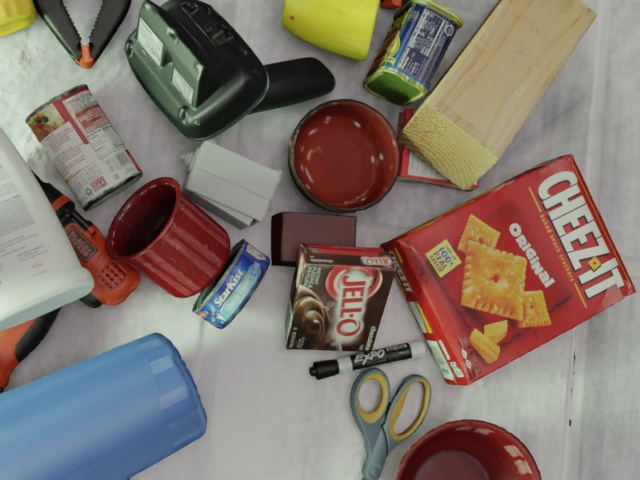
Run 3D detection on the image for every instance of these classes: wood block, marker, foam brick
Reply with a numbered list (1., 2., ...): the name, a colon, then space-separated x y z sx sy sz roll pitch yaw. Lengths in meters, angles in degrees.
1. wood block: 0.178 -0.163 1.072 0.090 0.091 0.206 37 67 -1
2. marker: 0.048 0.122 1.080 0.121 0.020 0.020 -10 88 -14
3. foam brick: -0.007 0.001 1.060 0.078 0.053 0.051 4 85 -12

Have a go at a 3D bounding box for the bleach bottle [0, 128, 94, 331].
1. bleach bottle: -0.296 -0.052 0.945 0.102 0.068 0.251 -24 82 -13

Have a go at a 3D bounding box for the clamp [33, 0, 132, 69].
1. clamp: -0.223 -0.274 1.039 0.164 0.036 0.210 -10 87 -12

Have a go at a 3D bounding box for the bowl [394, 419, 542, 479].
1. bowl: 0.140 0.259 1.072 0.162 0.055 0.162 1 86 -13

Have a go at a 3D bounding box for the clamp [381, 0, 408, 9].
1. clamp: 0.119 -0.314 1.120 0.120 0.039 0.171 20 88 -17

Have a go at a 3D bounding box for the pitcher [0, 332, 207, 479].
1. pitcher: -0.228 0.188 0.966 0.242 0.149 0.145 -24 77 -17

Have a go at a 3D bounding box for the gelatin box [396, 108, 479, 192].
1. gelatin box: 0.124 -0.093 1.109 0.089 0.030 0.073 7 83 -12

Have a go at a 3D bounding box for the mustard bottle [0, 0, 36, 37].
1. mustard bottle: -0.342 -0.283 1.001 0.096 0.058 0.191 -19 90 -6

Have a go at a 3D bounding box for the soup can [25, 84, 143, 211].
1. soup can: -0.222 -0.087 1.009 0.068 0.069 0.102 -33 94 -13

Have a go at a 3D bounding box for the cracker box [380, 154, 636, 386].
1. cracker box: 0.194 0.029 1.094 0.213 0.072 0.164 -26 92 -14

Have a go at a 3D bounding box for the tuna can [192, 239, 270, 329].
1. tuna can: -0.085 0.043 1.022 0.033 0.086 0.086 36 79 -10

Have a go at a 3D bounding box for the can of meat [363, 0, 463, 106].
1. can of meat: 0.091 -0.187 1.072 0.057 0.102 0.084 27 82 -10

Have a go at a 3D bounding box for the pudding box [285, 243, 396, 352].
1. pudding box: 0.017 0.057 1.037 0.090 0.039 0.114 4 130 -12

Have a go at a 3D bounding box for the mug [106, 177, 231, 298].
1. mug: -0.142 -0.005 1.004 0.093 0.117 0.081 -43 127 7

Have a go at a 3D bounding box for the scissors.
1. scissors: 0.041 0.215 1.068 0.096 0.016 0.201 37 79 -20

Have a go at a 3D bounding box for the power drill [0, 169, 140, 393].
1. power drill: -0.290 0.036 0.990 0.184 0.057 0.187 43 79 -3
